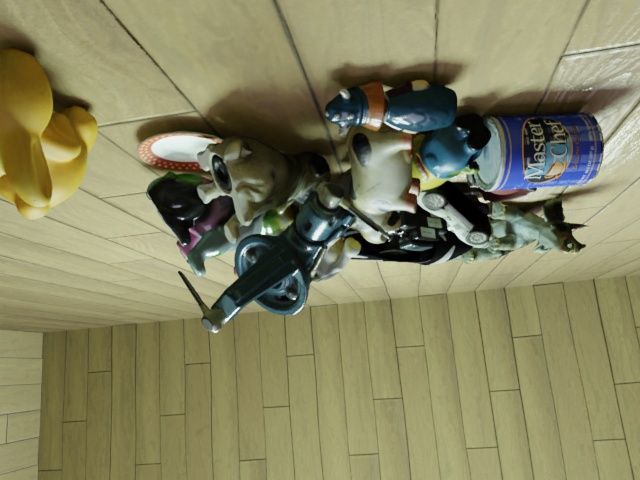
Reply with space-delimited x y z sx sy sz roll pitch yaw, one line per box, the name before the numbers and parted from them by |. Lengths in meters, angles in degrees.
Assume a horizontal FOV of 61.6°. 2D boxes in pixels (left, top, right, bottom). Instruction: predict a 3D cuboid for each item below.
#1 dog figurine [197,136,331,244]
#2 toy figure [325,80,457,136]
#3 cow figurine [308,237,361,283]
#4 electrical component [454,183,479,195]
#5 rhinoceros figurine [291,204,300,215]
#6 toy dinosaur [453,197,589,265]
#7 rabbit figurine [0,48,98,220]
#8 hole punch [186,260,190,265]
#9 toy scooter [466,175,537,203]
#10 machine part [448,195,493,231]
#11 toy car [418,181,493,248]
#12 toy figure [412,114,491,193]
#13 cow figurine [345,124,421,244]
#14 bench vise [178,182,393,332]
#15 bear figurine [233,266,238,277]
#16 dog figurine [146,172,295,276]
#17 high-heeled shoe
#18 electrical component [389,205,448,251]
dog figurine | -0.058 -0.100 0.740 0.190 0.121 0.172 -28 174 -26
toy figure | 0.081 -0.154 0.629 0.154 0.064 0.058 -1 -165 -7
cow figurine | 0.000 -0.002 0.857 0.068 0.167 0.098 28 109 -23
electrical component | 0.258 -0.090 1.041 0.094 0.021 0.063 -2 167 -15
rhinoceros figurine | -0.126 -0.055 0.975 0.190 0.073 0.112 8 151 -37
toy dinosaur | 0.434 -0.010 1.264 0.192 0.131 0.405 1 172 -20
rabbit figurine | -0.313 -0.109 0.552 0.122 0.162 0.173 12 145 -13
hole punch | -0.233 -0.022 1.067 0.116 0.092 0.142 -31 173 -19
toy scooter | 0.304 -0.104 0.893 0.184 0.075 0.135 2 167 -44
machine part | 0.257 -0.039 1.140 0.079 0.079 0.243 7 161 -41
toy car | 0.229 -0.057 0.922 0.201 0.073 0.056 35 138 -27
toy figure | 0.176 -0.118 0.774 0.089 0.082 0.180 2 162 -24
cow figurine | 0.075 -0.076 0.750 0.127 0.085 0.194 6 129 18
bench vise | -0.052 0.031 0.680 0.240 0.129 0.223 -38 179 -45
bear figurine | -0.087 0.018 1.192 0.196 0.120 0.132 -12 -172 -28
dog figurine | -0.138 -0.055 0.854 0.219 0.191 0.109 -33 -154 -18
high-heeled shoe | 0.155 0.005 0.988 0.249 0.086 0.145 -2 177 12
electrical component | 0.163 -0.050 0.940 0.115 0.134 0.058 8 161 -35
